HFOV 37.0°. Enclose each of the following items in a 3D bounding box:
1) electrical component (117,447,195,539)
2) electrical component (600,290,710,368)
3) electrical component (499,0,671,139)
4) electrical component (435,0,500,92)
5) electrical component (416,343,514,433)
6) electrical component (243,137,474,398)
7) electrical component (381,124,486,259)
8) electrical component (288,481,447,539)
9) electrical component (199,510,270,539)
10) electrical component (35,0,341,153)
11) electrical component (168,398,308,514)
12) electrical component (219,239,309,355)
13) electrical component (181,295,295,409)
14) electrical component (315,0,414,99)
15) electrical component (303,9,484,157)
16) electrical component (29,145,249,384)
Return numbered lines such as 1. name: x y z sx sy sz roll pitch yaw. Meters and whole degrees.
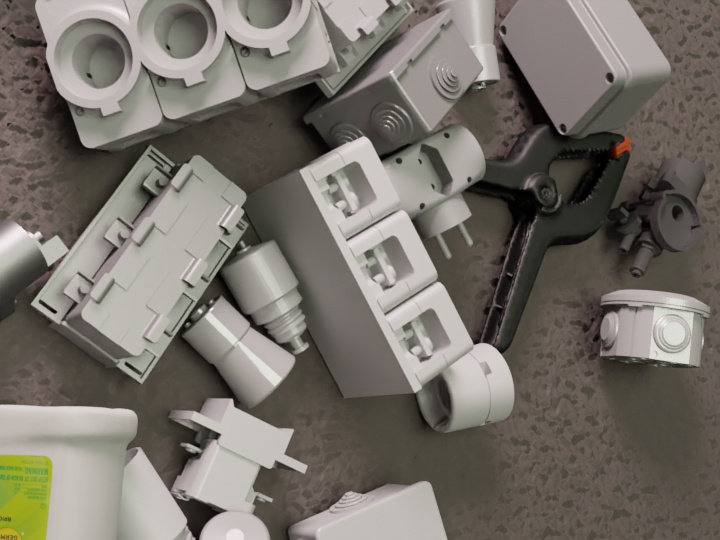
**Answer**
1. electrical component: -0.123 0.147 0.618 0.043 0.043 0.081 -36 101 -29
2. electrical component: 0.221 0.045 0.813 0.080 0.080 0.051 12 82 -28
3. electrical component: 0.163 -0.162 0.796 0.057 0.078 0.113 -13 67 -34
4. electrical component: 0.082 -0.164 0.788 0.044 0.044 0.065 -9 92 -31
5. electrical component: 0.070 0.082 0.735 0.047 0.055 0.055 -11 88 -27
6. electrical component: 0.000 0.000 0.685 0.062 0.089 0.150 -31 98 -30
7. electrical component: 0.049 -0.046 0.717 0.077 0.043 0.079 -30 96 -23
8. electrical component: 0.009 0.190 0.684 0.100 0.048 0.099 -17 91 -31
9. electrical component: -0.073 0.174 0.628 0.040 0.078 0.040 4 46 -4
10. electrical component: -0.098 -0.134 0.622 0.150 0.062 0.089 -18 92 6
11. electrical component: -0.079 0.115 0.649 0.081 0.042 0.063 30 70 -22
12. electrical component: -0.056 0.017 0.679 0.040 0.040 0.078 -34 100 -30
13. electrical component: -0.078 0.048 0.662 0.065 0.044 0.044 46 63 -11
14. electrical component: -0.007 -0.180 0.709 0.078 0.063 0.121 49 48 -14
15. electrical component: 0.024 -0.117 0.712 0.048 0.100 0.099 53 49 -18
16. electrical component: -0.122 -0.006 0.631 0.079 0.063 0.121 40 65 -19
